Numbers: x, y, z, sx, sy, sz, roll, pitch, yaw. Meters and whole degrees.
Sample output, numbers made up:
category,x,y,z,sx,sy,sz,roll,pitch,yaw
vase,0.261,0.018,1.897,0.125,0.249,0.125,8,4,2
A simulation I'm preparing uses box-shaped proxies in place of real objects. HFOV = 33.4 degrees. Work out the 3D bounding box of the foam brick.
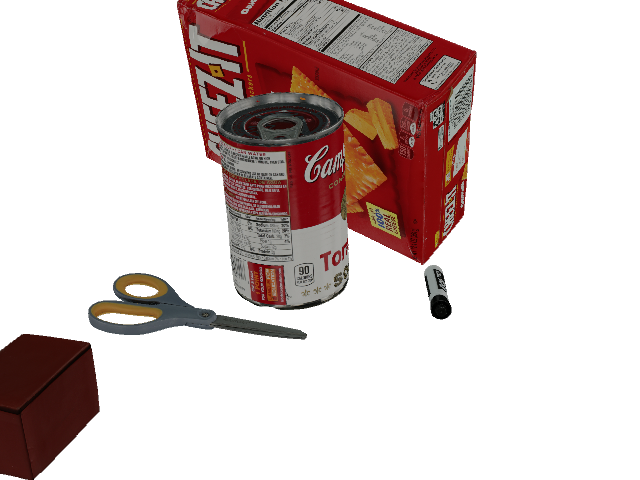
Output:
category,x,y,z,sx,sy,sz,roll,pitch,yaw
foam brick,-0.181,0.100,0.660,0.053,0.051,0.078,7,28,21

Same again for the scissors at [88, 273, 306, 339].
category,x,y,z,sx,sy,sz,roll,pitch,yaw
scissors,-0.117,0.063,1.013,0.201,0.016,0.096,1,33,-7

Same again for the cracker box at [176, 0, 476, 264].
category,x,y,z,sx,sy,sz,roll,pitch,yaw
cracker box,0.003,-0.094,0.788,0.214,0.164,0.072,26,56,24

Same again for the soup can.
category,x,y,z,sx,sy,sz,roll,pitch,yaw
soup can,-0.019,-0.021,0.584,0.068,0.102,0.068,-3,28,1

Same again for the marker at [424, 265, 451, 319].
category,x,y,z,sx,sy,sz,roll,pitch,yaw
marker,0.110,0.048,1.008,0.020,0.020,0.121,0,15,3
